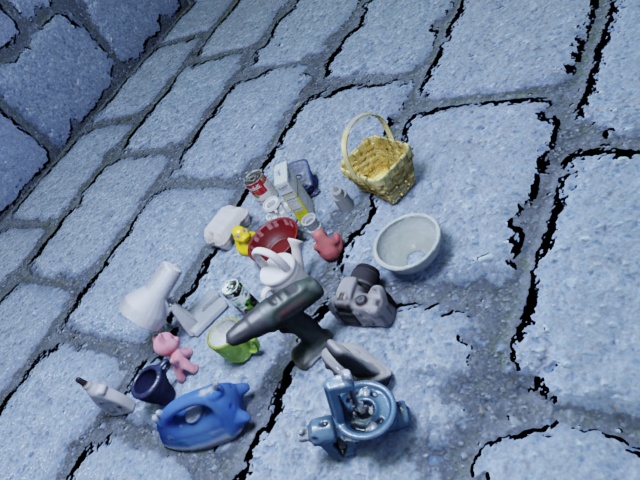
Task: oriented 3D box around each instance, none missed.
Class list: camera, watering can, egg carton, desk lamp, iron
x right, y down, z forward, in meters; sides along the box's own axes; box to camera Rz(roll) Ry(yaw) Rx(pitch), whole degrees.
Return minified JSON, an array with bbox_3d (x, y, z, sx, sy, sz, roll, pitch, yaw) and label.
[{"bbox_3d":[0.100,0.117,1.304,0.142,0.101,0.137,-1,51,35],"label":"camera"},{"bbox_3d":[-0.096,0.074,1.414,0.100,0.195,0.173,-10,46,28],"label":"watering can"},{"bbox_3d":[-0.285,-0.040,1.760,0.107,0.070,0.150,12,59,42],"label":"egg carton"},{"bbox_3d":[-0.393,0.167,1.523,0.203,0.214,0.117,-45,40,-10],"label":"desk lamp"},{"bbox_3d":[-0.286,0.392,1.284,0.258,0.142,0.118,-26,41,13],"label":"iron"}]

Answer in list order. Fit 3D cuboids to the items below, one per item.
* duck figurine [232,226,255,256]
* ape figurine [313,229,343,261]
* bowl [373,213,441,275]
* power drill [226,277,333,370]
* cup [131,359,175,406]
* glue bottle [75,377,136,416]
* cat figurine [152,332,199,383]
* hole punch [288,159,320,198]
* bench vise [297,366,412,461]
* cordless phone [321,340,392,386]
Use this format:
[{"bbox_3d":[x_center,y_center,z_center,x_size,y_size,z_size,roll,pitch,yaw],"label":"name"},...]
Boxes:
[{"bbox_3d":[-0.225,-0.008,1.672,0.077,0.086,0.104,-46,40,-11],"label":"duck figurine"},{"bbox_3d":[0.014,0.005,1.482,0.077,0.092,0.076,-16,44,23],"label":"ape figurine"},{"bbox_3d":[0.212,0.021,1.337,0.167,0.075,0.167,-20,42,19],"label":"bowl"},{"bbox_3d":[-0.069,0.195,1.265,0.230,0.209,0.075,-42,40,-7],"label":"power drill"},{"bbox_3d":[-0.399,0.362,1.431,0.091,0.095,0.118,18,64,45],"label":"cup"},{"bbox_3d":[-0.551,0.391,1.450,0.078,0.174,0.037,-17,44,22],"label":"glue bottle"},{"bbox_3d":[-0.383,0.288,1.472,0.067,0.118,0.127,-40,40,-3],"label":"cat figurine"},{"bbox_3d":[-0.064,-0.176,1.715,0.108,0.091,0.101,-21,42,18],"label":"hole punch"},{"bbox_3d":[0.044,0.325,1.048,0.207,0.220,0.121,-37,40,0],"label":"bench vise"},{"bbox_3d":[0.051,0.235,1.159,0.094,0.186,0.147,-48,41,-13],"label":"cordless phone"}]
